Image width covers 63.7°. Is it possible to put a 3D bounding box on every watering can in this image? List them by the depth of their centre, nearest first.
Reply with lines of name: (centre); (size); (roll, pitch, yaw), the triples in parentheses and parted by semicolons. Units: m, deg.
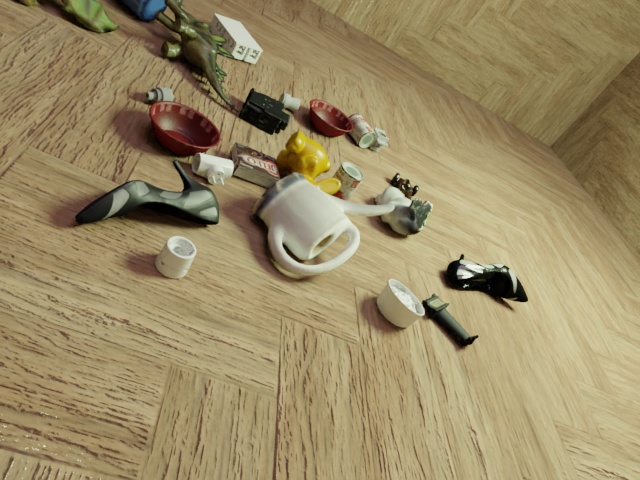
watering can: (0.003, -0.056, 1.108); (0.353, 0.226, 0.102); (-36, -15, -42)

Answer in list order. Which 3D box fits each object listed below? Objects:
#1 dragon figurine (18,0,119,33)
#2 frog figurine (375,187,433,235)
dragon figurine: (-0.592, -0.644, 1.335); (0.412, 0.244, 0.121); (-10, -5, -40)
frog figurine: (0.208, -0.079, 1.396); (0.160, 0.121, 0.139); (13, 22, 40)
